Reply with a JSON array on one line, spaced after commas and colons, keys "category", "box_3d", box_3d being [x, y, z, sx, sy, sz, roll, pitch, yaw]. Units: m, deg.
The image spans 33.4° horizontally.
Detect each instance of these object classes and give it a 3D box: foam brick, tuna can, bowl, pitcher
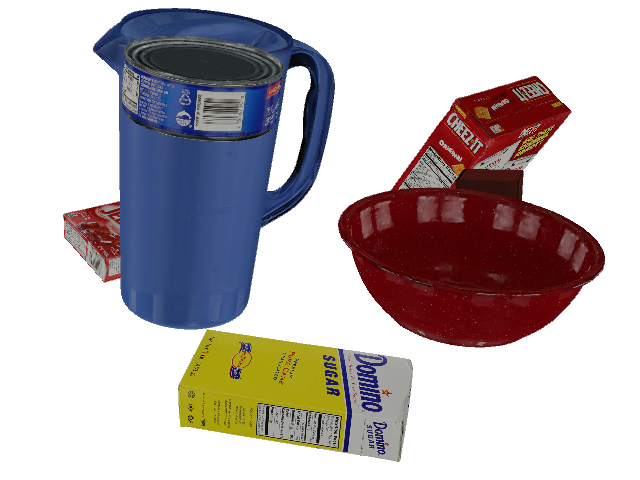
[{"category": "foam brick", "box_3d": [0.139, -0.017, 0.883, 0.053, 0.078, 0.051, 2, 15, 14]}, {"category": "tuna can", "box_3d": [-0.064, -0.083, 0.575, 0.086, 0.034, 0.086, 7, 24, -3]}, {"category": "bowl", "box_3d": [0.089, 0.021, 0.658, 0.162, 0.055, 0.162, 5, 23, -2]}, {"category": "pitcher", "box_3d": [-0.090, -0.056, 0.855, 0.149, 0.243, 0.144, 18, 27, 22]}]

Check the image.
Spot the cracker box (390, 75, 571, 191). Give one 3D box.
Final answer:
[{"category": "cracker box", "box_3d": [0.166, -0.082, 1.226, 0.163, 0.072, 0.214, -22, -25, -44]}]

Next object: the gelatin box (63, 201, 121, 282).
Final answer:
[{"category": "gelatin box", "box_3d": [-0.191, -0.003, 1.005, 0.073, 0.030, 0.089, -16, 39, -34]}]

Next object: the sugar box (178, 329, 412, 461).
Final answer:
[{"category": "sugar box", "box_3d": [-0.017, 0.120, 0.851, 0.176, 0.048, 0.093, 5, 26, 7]}]
